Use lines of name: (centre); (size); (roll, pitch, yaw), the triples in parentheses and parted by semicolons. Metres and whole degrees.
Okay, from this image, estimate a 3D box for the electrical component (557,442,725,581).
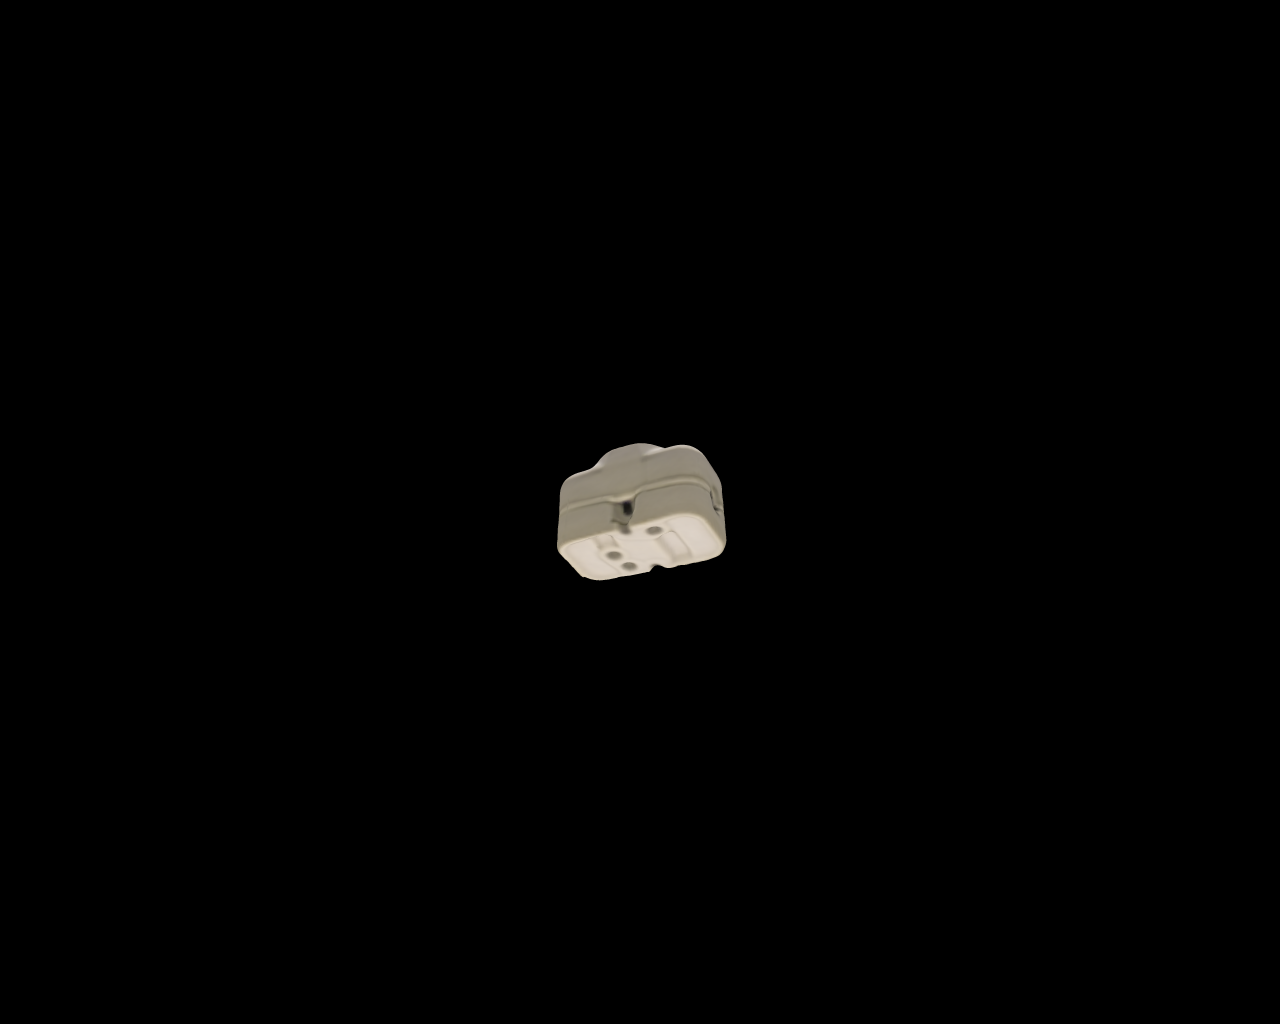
electrical component: (0.001, -0.003, 0.650); (0.095, 0.059, 0.053); (-14, -36, 20)
